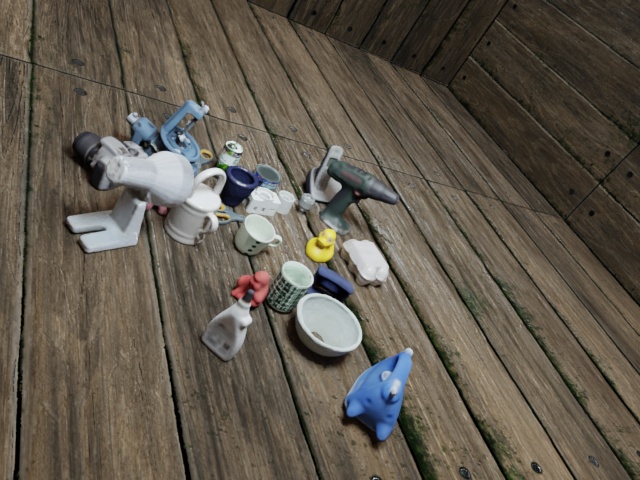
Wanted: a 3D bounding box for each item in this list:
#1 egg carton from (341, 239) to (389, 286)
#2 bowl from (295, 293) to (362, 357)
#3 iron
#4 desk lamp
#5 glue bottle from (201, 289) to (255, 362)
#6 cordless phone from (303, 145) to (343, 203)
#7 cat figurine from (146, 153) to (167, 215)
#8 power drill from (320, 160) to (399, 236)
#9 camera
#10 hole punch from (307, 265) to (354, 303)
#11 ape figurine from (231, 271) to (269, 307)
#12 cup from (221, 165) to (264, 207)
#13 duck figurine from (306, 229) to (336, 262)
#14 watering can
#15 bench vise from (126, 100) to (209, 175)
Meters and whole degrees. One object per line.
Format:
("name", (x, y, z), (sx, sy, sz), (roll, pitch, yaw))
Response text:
("egg carton", (0.126, 0.062, 1.611), (0.108, 0.069, 0.150), (3, 43, -40))
("bowl", (0.007, 0.206, 1.299), (0.168, 0.074, 0.167), (24, 33, -16))
("iron", (0.154, 0.303, 1.240), (0.118, 0.141, 0.259), (37, 31, 4))
("desk lamp", (-0.389, -0.089, 1.197), (0.117, 0.213, 0.204), (47, 33, 20))
("glue bottle", (-0.166, 0.157, 1.109), (0.078, 0.173, 0.037), (40, 32, 10))
("cordless phone", (0.044, -0.207, 1.788), (0.148, 0.185, 0.094), (4, 42, -40))
("cat figurine", (-0.381, -0.144, 1.370), (0.067, 0.117, 0.127), (13, 37, -31))
("power drill", (0.098, -0.119, 1.697), (0.229, 0.208, 0.076), (40, 32, 10))
("camera", (-0.502, -0.206, 1.359), (0.136, 0.100, 0.143), (39, 32, 8))
("hole punch", (0.030, 0.108, 1.438), (0.109, 0.091, 0.101), (32, 31, -4))
("ape figurine", (-0.144, 0.104, 1.280), (0.076, 0.092, 0.077), (9, 39, -35))
("cup", (-0.214, -0.138, 1.541), (0.118, 0.095, 0.091), (-2, 47, -45))
("duck figurine", (0.014, 0.006, 1.567), (0.077, 0.086, 0.105), (41, 32, 11))
("watering can", (-0.285, -0.095, 1.320), (0.173, 0.194, 0.101), (38, 31, 6))
("bench vise", (-0.382, -0.273, 1.447), (0.208, 0.219, 0.121), (19, 34, -24))
